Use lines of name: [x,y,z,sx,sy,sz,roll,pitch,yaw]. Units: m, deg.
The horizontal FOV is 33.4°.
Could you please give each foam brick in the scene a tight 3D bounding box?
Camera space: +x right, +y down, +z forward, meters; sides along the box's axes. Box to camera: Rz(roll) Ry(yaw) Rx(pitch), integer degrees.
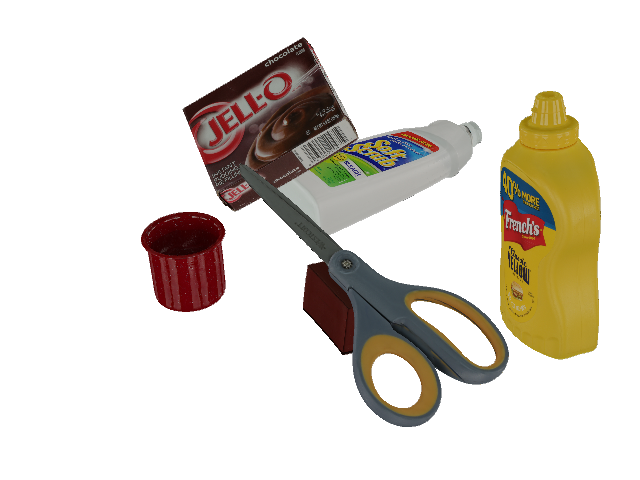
foam brick: [0.026,0.056,0.956,0.052,0.051,0.078,-13,35,-26]

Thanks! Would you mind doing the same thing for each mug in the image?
mug: [-0.159,0.022,1.206,0.117,0.081,0.093,25,43,35]

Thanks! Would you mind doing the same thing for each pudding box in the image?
pudding box: [-0.039,-0.088,0.805,0.113,0.090,0.039,-29,-33,6]

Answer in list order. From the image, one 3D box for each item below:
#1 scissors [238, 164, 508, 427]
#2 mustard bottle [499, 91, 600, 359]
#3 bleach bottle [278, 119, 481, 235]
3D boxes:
scissors: [0.011,0.034,0.616,0.202,0.096,0.016,30,-30,14]
mustard bottle: [0.166,-0.016,0.778,0.058,0.192,0.096,-12,28,-14]
bleach bottle: [0.075,-0.086,1.224,0.250,0.068,0.103,-24,44,-25]
